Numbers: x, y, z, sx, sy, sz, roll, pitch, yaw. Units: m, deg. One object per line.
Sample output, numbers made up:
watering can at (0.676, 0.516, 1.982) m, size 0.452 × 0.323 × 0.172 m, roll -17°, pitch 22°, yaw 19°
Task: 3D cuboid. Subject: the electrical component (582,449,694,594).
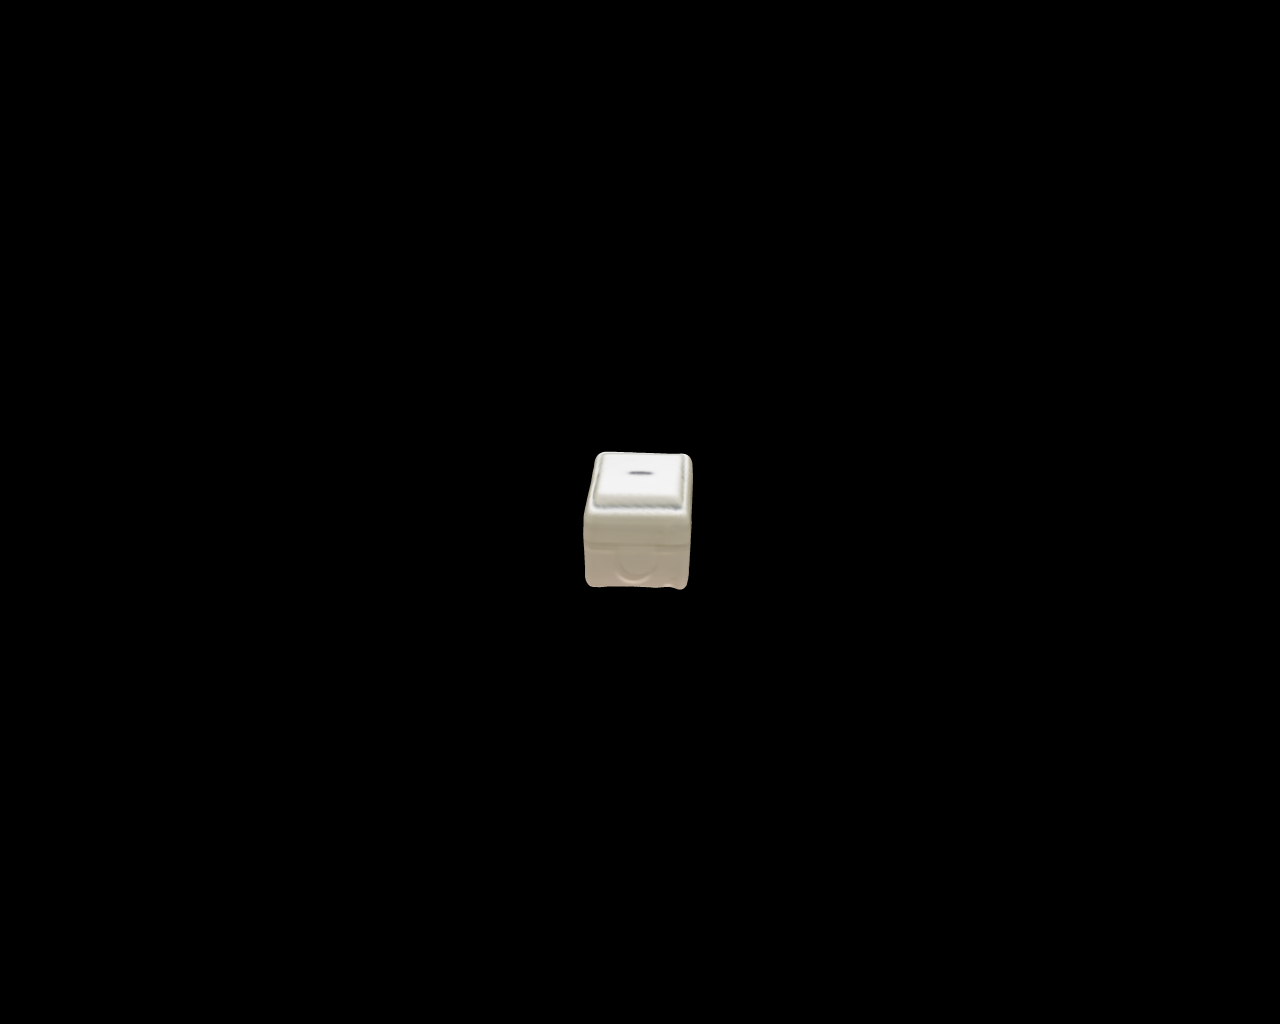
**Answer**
electrical component at (0.001, -0.003, 0.650) m, size 0.062 × 0.061 × 0.096 m, roll 2°, pitch 31°, yaw 3°
